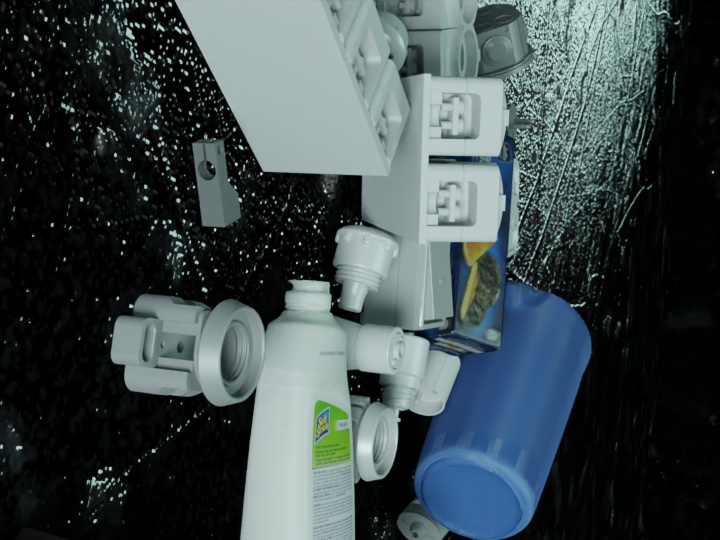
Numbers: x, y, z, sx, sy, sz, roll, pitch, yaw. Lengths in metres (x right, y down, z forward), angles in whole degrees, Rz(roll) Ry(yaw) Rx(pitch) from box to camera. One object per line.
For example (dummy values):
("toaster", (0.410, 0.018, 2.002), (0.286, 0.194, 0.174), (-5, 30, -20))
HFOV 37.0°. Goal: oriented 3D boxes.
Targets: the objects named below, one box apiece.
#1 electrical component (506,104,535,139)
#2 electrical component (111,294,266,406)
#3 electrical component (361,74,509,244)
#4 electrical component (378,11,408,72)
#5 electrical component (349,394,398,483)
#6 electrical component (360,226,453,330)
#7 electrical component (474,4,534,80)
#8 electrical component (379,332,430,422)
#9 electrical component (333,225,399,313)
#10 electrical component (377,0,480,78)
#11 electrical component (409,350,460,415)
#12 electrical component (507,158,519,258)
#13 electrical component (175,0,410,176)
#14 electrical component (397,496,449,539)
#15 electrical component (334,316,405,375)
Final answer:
("electrical component", (0.129, -0.142, 1.039), (0.066, 0.077, 0.047), (-45, 134, -57))
("electrical component", (-0.088, 0.043, 0.586), (0.078, 0.057, 0.058), (21, 75, -66))
("electrical component", (0.050, -0.080, 0.763), (0.186, 0.060, 0.105), (-146, -123, -77))
("electrical component", (0.016, -0.175, 0.811), (0.062, 0.048, 0.048), (-67, 152, -54))
("electrical component", (-0.007, 0.123, 0.790), (0.058, 0.057, 0.078), (-53, 141, -52))
("electrical component", (0.042, 0.000, 0.879), (0.062, 0.061, 0.096), (-1, 95, -67))
("electrical component", (0.119, -0.210, 1.002), (0.080, 0.080, 0.051), (-58, 139, -48))
("electrical component", (0.034, 0.088, 0.903), (0.040, 0.040, 0.078), (36, 61, -64))
("electrical component", (0.000, 0.000, 0.804), (0.048, 0.048, 0.062), (35, 68, -64))
("electrical component", (0.059, -0.224, 0.879), (0.089, 0.062, 0.150), (-33, 124, -62))
("electrical component", (0.068, 0.088, 0.979), (0.081, 0.043, 0.043), (-62, 148, -43))
("electrical component", (0.121, -0.062, 1.055), (0.054, 0.059, 0.095), (-25, 116, -64))
("electrical component", (-0.034, -0.130, 0.640), (0.150, 0.089, 0.061), (65, 36, -49))
("electrical component", (0.065, 0.228, 0.996), (0.081, 0.043, 0.043), (-27, 118, -64))
("electrical component", (0.000, 0.056, 0.784), (0.044, 0.065, 0.044), (4, 90, -67))
